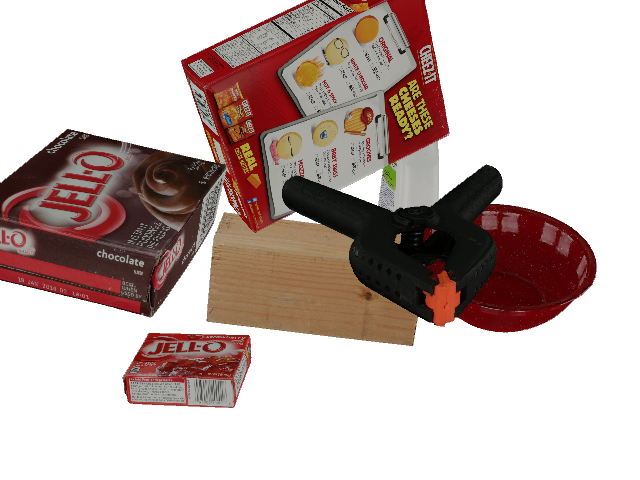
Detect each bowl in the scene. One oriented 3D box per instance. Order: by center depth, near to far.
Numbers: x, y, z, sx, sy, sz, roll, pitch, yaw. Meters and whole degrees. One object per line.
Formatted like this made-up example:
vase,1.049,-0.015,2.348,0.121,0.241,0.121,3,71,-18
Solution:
bowl,0.160,0.032,0.952,0.162,0.055,0.162,1,35,-1

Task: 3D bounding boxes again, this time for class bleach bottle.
bleach bottle,0.103,-0.058,1.222,0.068,0.251,0.103,-3,23,-15

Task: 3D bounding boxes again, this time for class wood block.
wood block,-0.004,0.038,1.075,0.206,0.091,0.090,7,20,0

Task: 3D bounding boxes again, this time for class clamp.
clamp,0.053,-0.005,0.718,0.164,0.036,0.210,-2,25,2

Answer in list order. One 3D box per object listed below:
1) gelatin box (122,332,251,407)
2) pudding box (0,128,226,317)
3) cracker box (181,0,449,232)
gelatin box,-0.105,0.102,0.858,0.089,0.030,0.073,1,22,7
pudding box,-0.104,-0.012,0.516,0.090,0.039,0.113,14,25,5
cracker box,-0.001,-0.128,0.961,0.213,0.164,0.072,-28,41,-13
